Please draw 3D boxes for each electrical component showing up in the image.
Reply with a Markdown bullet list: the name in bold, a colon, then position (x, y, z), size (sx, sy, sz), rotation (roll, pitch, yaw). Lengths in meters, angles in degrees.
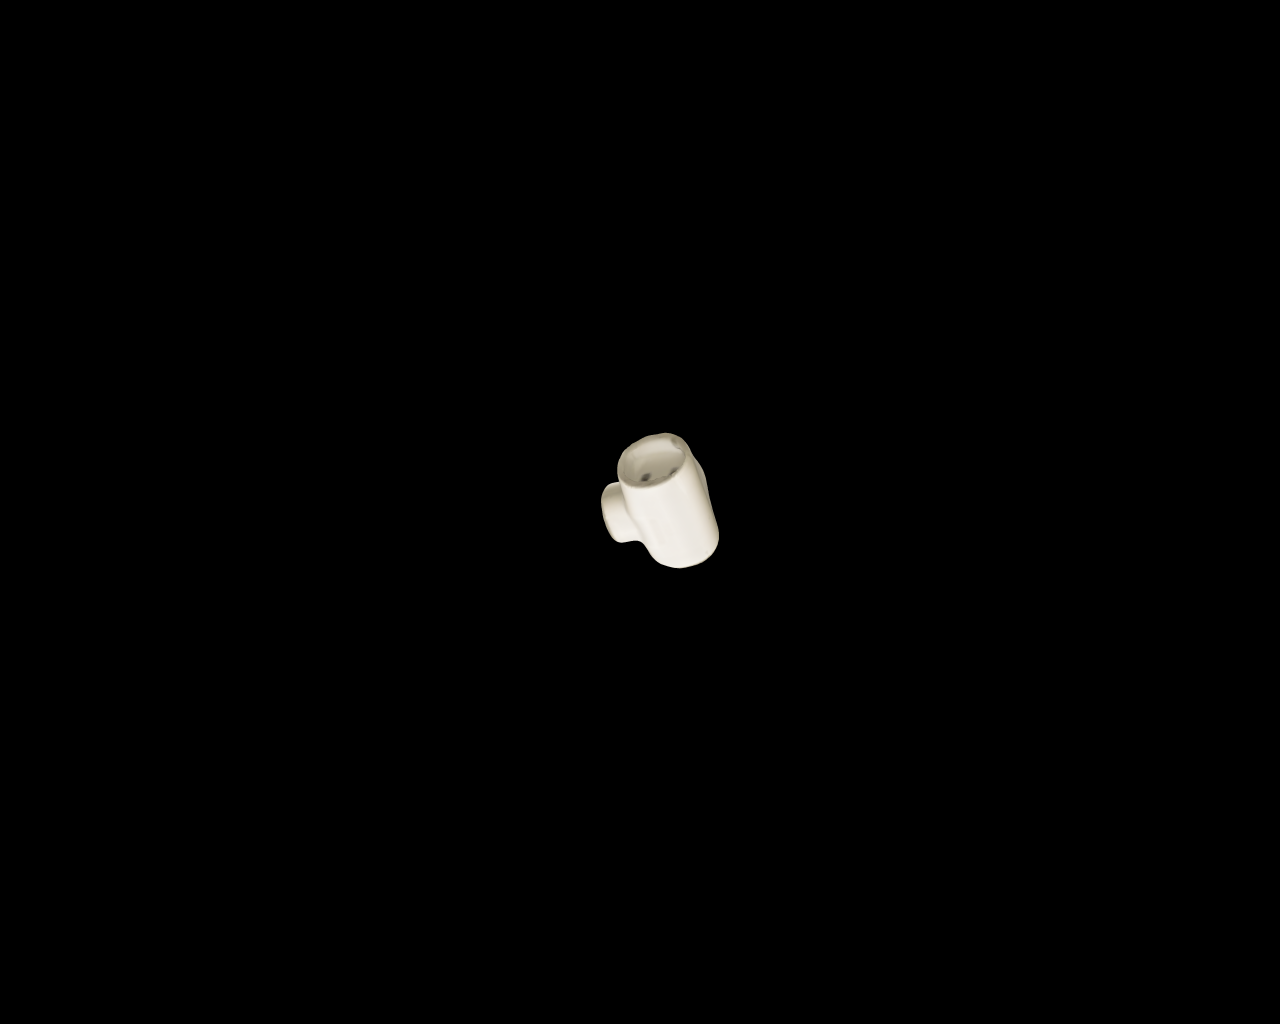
- **electrical component**: position (0.001, -0.003, 0.650), size (0.079, 0.043, 0.077), rotation (-11, -43, 12)
